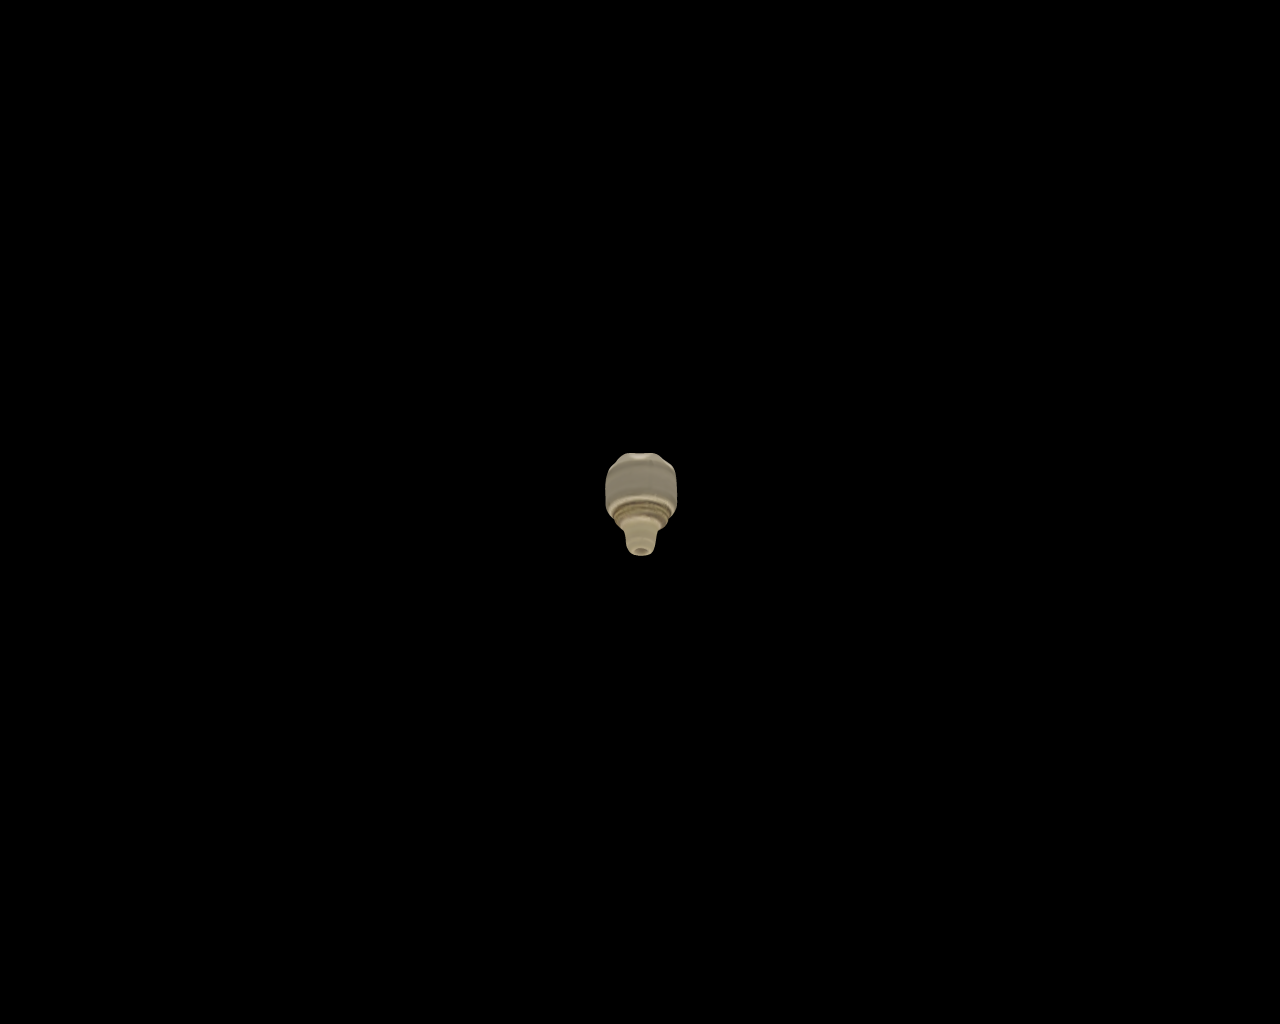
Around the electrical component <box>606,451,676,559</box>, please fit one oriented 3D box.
[{"bbox_3d":[0.001,-0.003,0.650,0.043,0.062,0.043,0,-29,0],"label":"electrical component"}]
